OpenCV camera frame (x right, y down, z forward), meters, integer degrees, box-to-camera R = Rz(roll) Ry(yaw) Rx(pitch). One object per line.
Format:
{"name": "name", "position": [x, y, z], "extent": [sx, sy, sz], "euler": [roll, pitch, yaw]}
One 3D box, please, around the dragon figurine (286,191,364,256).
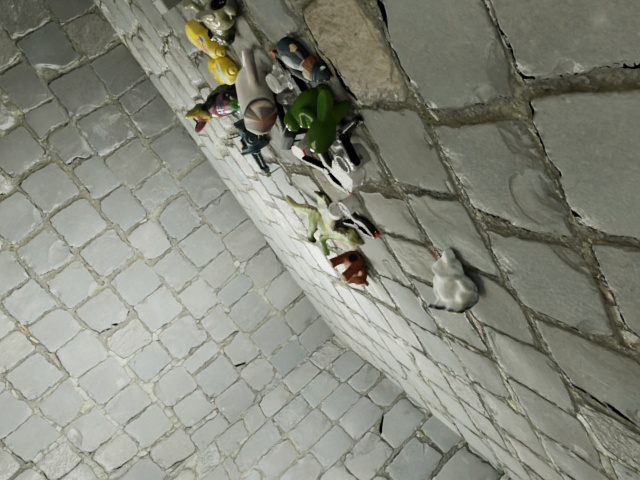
{"name": "dragon figurine", "position": [0.006, -0.098, 1.941], "extent": [0.415, 0.124, 0.237], "euler": [44, 148, 21]}

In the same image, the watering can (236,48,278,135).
{"name": "watering can", "position": [-0.195, -0.418, 1.572], "extent": [0.341, 0.104, 0.228], "euler": [95, 162, -67]}

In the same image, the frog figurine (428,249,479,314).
{"name": "frog figurine", "position": [0.339, 0.099, 1.311], "extent": [0.138, 0.123, 0.159], "euler": [-155, 64, -79]}
